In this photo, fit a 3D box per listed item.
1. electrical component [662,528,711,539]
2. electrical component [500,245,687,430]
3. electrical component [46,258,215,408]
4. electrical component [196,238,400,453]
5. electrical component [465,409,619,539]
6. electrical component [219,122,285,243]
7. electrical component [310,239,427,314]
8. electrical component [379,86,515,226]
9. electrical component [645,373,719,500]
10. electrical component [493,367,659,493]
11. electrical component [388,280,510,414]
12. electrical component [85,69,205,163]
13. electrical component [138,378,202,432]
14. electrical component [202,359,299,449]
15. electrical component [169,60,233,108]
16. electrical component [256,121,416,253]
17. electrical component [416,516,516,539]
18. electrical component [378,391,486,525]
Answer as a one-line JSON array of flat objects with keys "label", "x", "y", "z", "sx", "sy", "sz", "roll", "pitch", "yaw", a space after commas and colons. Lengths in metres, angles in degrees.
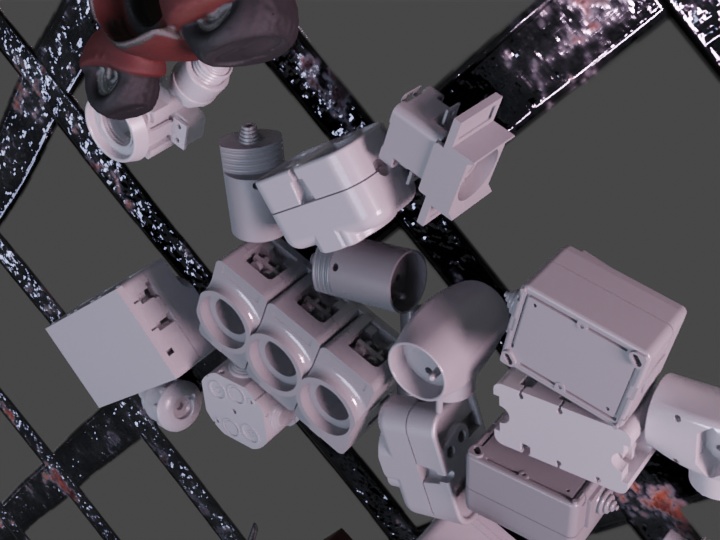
[{"label": "electrical component", "x": 0.215, "y": 0.186, "z": 0.668, "sx": 0.062, "sy": 0.043, "sz": 0.043, "roll": 35, "pitch": 138, "yaw": 20}, {"label": "electrical component", "x": 0.129, "y": 0.032, "z": 0.618, "sx": 0.096, "sy": 0.061, "sz": 0.061, "roll": 31, "pitch": 136, "yaw": 23}, {"label": "electrical component", "x": -0.198, "y": 0.056, "z": 0.941, "sx": 0.150, "sy": 0.062, "sz": 0.089, "roll": -23, "pitch": 102, "yaw": 49}, {"label": "electrical component", "x": -0.044, "y": 0.054, "z": 0.796, "sx": 0.150, "sy": 0.062, "sz": 0.089, "roll": 39, "pitch": 139, "yaw": 15}, {"label": "electrical component", "x": 0.124, "y": 0.142, "z": 0.704, "sx": 0.096, "sy": 0.062, "sz": 0.061, "roll": 22, "pitch": 132, "yaw": 31}, {"label": "electrical component", "x": -0.073, "y": -0.065, "z": 0.747, "sx": 0.043, "sy": 0.043, "sz": 0.081, "roll": 21, "pitch": 132, "yaw": 31}, {"label": "electrical component", "x": 0.000, "y": 0.000, "z": 0.728, "sx": 0.081, "sy": 0.043, "sz": 0.043, "roll": 14, "pitch": 128, "yaw": 36}, {"label": "electrical component", "x": 0.048, "y": -0.071, "z": 0.631, "sx": 0.064, "sy": 0.042, "sz": 0.081, "roll": 38, "pitch": 138, "yaw": 18}, {"label": "electrical component", "x": 0.207, "y": 0.104, "z": 0.613, "sx": 0.077, "sy": 0.043, "sz": 0.079, "roll": 17, "pitch": 133, "yaw": 33}, {"label": "electrical component", "x": 0.135, "y": 0.086, "z": 0.657, "sx": 0.089, "sy": 0.056, "sz": 0.050, "roll": 19, "pitch": 131, "yaw": 32}, {"label": "electrical component", "x": 0.057, "y": 0.058, "z": 0.692, "sx": 0.043, "sy": 0.077, "sz": 0.079, "roll": 24, "pitch": 134, "yaw": 29}, {"label": "electrical component", "x": -0.161, "y": -0.113, "z": 0.783, "sx": 0.078, "sy": 0.057, "sz": 0.058, "roll": 36, "pitch": 138, "yaw": 17}, {"label": "electrical component", "x": -0.179, "y": 0.118, "z": 0.985, "sx": 0.062, "sy": 0.048, "sz": 0.048, "roll": 15, "pitch": 129, "yaw": 44}, {"label": "electrical component", "x": -0.086, "y": 0.102, "z": 0.879, "sx": 0.080, "sy": 0.051, "sz": 0.080, "roll": 24, "pitch": 133, "yaw": 29}, {"label": "electrical component", "x": -0.103, "y": -0.136, "z": 0.730, "sx": 0.061, "sy": 0.035, "sz": 0.035, "roll": -30, "pitch": 97, "yaw": 47}, {"label": "electrical component", "x": -0.014, "y": -0.050, "z": 0.695, "sx": 0.095, "sy": 0.054, "sz": 0.059, "roll": -14, "pitch": 109, "yaw": 48}, {"label": "electrical component", "x": 0.090, "y": 0.236, "z": 0.811, "sx": 0.113, "sy": 0.057, "sz": 0.078, "roll": 39, "pitch": 139, "yaw": 15}, {"label": "electrical component", "x": 0.053, "y": 0.128, "z": 0.766, "sx": 0.059, "sy": 0.054, "sz": 0.095, "roll": 4, "pitch": 121, "yaw": 42}]
